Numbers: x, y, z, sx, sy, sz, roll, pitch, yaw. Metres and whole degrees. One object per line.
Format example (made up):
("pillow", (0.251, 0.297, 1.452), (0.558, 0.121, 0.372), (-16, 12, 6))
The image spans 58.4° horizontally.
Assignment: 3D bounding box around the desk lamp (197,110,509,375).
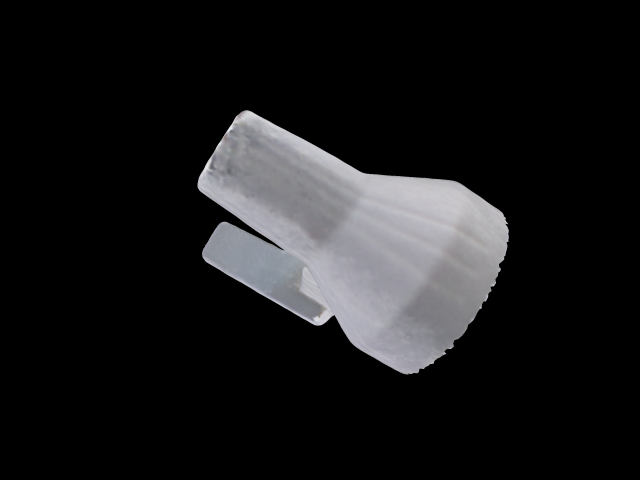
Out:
("desk lamp", (0.004, 0.001, 0.400), (0.203, 0.213, 0.118), (27, 76, 8))
